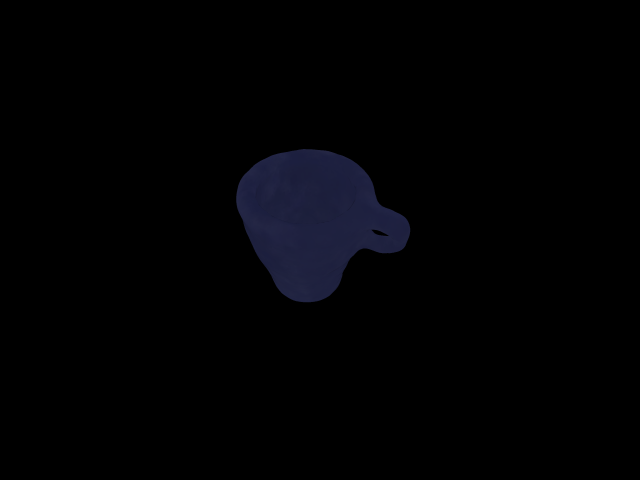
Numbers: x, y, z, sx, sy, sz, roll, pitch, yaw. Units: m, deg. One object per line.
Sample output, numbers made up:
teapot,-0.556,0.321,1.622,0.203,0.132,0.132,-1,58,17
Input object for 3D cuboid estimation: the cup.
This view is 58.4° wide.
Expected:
cup,0.004,0.001,0.400,0.117,0.095,0.092,17,48,17
